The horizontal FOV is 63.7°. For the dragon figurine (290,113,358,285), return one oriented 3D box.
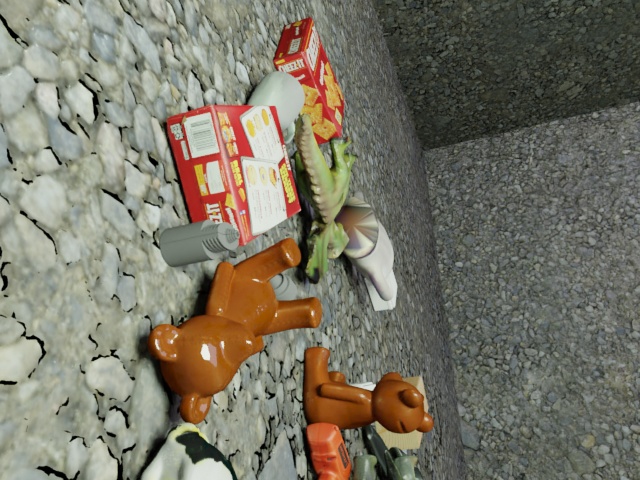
[{"bbox_3d":[0.003,-0.045,0.894,0.408,0.122,0.244,28,61,-77],"label":"dragon figurine"}]

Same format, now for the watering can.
[{"bbox_3d":[0.098,-0.024,1.213,0.220,0.103,0.355,52,18,-53],"label":"watering can"}]
